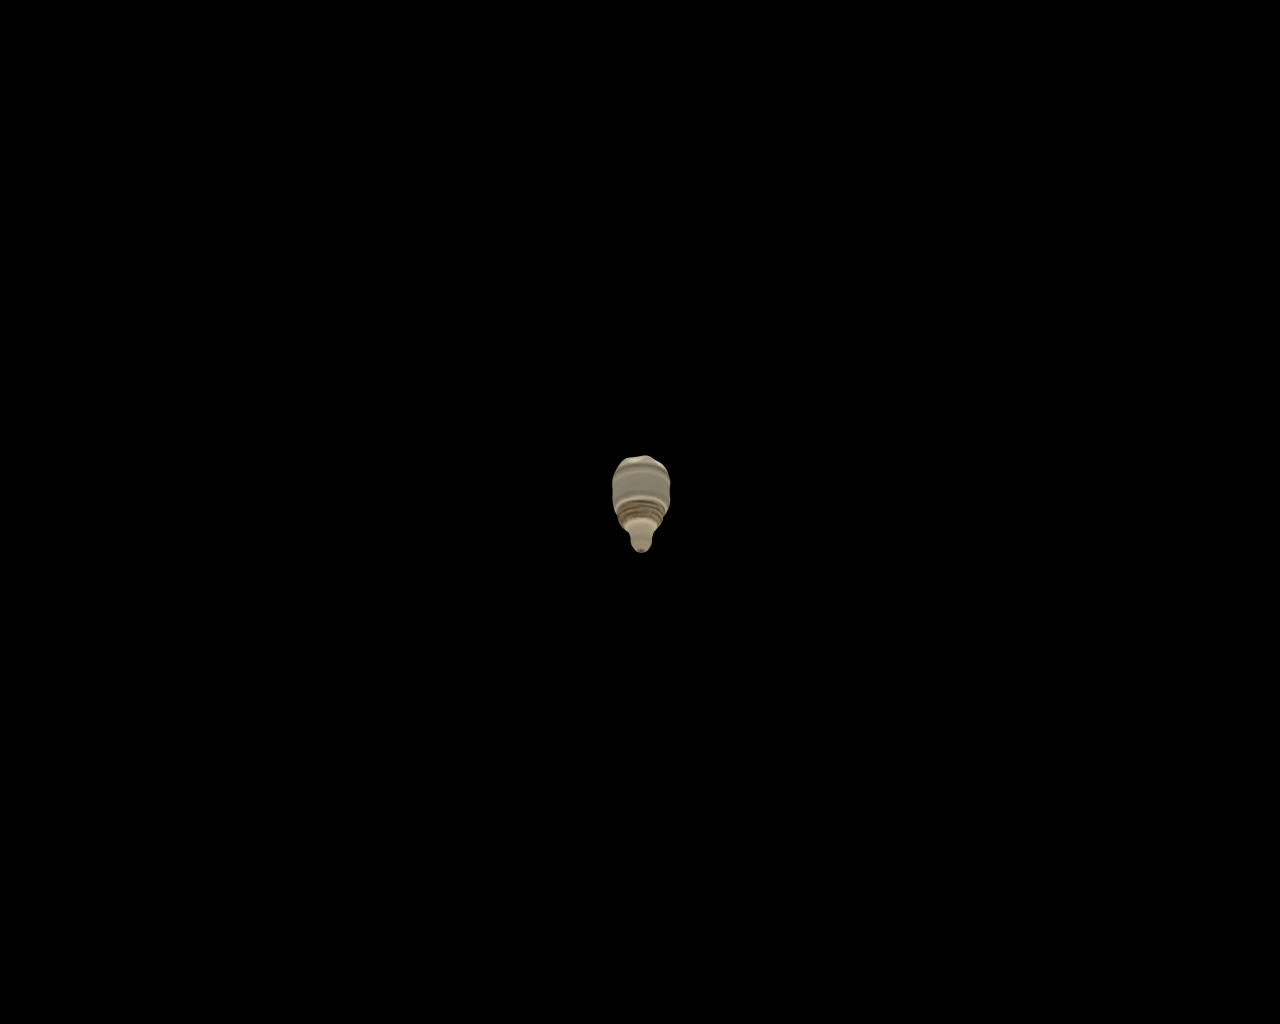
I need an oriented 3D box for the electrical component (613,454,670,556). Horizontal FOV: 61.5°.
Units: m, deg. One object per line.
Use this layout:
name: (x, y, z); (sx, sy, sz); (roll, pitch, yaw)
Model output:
electrical component: (0.001, -0.003, 0.650); (0.035, 0.061, 0.035); (0, -32, 0)
